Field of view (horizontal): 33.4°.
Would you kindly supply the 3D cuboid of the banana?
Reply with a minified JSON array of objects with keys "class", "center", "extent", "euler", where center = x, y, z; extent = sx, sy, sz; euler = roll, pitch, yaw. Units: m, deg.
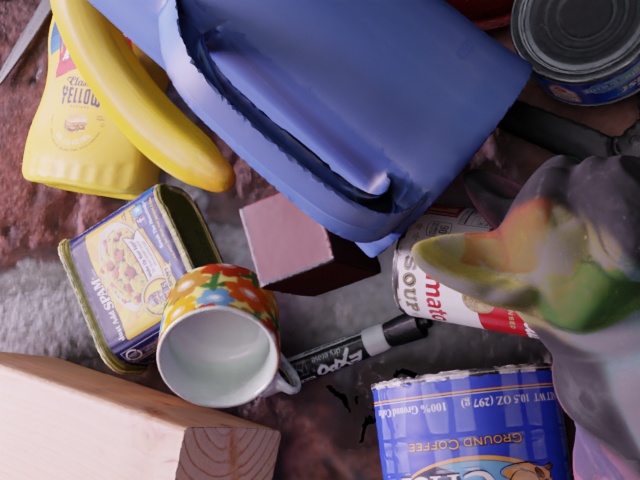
[{"class":"banana","center":[-0.122,-0.108,0.674],"extent":[0.070,0.037,0.198],"euler":[-27,93,55]}]

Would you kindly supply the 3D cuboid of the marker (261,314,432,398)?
[{"class":"marker","center":[0.014,0.070,0.660],"extent":[0.121,0.020,0.020],"euler":[-23,74,20]}]

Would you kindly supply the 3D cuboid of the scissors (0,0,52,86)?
[{"class":"scissors","center":[-0.196,-0.214,0.798],"extent":[0.202,0.016,0.096],"euler":[-41,67,15]}]

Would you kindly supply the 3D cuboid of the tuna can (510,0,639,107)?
[{"class":"tuna can","center":[0.148,-0.118,0.582],"extent":[0.086,0.033,0.086],"euler":[-9,71,26]}]

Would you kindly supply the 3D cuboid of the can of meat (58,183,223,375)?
[{"class":"can of meat","center":[-0.112,0.024,0.704],"extent":[0.084,0.057,0.102],"euler":[-31,72,16]}]

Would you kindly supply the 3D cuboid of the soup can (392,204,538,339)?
[{"class":"soup can","center":[0.100,0.018,0.599],"extent":[0.102,0.068,0.068],"euler":[9,87,26]}]

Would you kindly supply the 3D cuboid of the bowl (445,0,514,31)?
[{"class":"bowl","center":[0.087,-0.202,0.602],"extent":[0.162,0.055,0.162],"euler":[0,93,-4]}]

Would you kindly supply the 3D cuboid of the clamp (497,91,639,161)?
[{"class":"clamp","center":[0.182,-0.060,0.589],"extent":[0.120,0.039,0.171],"euler":[-45,66,17]}]

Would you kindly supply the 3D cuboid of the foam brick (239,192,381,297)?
[{"class":"foam brick","center":[-0.004,0.001,0.645],"extent":[0.051,0.078,0.053],"euler":[-21,76,20]}]

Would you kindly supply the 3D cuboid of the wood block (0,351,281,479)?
[{"class":"wood block","center":[-0.138,0.135,0.664],"extent":[0.206,0.090,0.091],"euler":[10,87,36]}]

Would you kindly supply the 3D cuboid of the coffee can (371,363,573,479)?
[{"class":"coffee can","center":[0.085,0.142,0.570],"extent":[0.103,0.102,0.140],"euler":[-11,78,23]}]

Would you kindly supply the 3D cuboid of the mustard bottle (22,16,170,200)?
[{"class":"mustard bottle","center":[-0.144,-0.127,0.739],"extent":[0.096,0.058,0.191],"euler":[9,86,25]}]

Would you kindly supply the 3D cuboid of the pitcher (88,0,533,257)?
[{"class":"pitcher","center":[-0.023,-0.108,0.553],"extent":[0.243,0.149,0.145],"euler":[39,84,-4]}]
